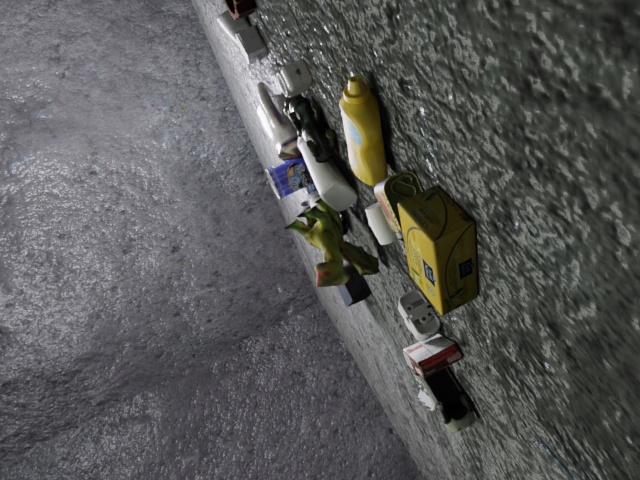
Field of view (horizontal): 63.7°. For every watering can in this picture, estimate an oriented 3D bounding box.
[{"bbox_3d":[-0.104,-0.332,1.477,0.225,0.104,0.347,63,-174,3],"label":"watering can"}]

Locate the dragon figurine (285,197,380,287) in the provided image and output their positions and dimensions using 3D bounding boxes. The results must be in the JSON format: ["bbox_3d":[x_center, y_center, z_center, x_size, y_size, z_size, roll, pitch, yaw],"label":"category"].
[{"bbox_3d":[0.052,-0.001,1.284,0.243,0.120,0.417,46,-152,-1],"label":"dragon figurine"}]

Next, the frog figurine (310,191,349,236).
[{"bbox_3d":[0.005,-0.075,1.494,0.161,0.122,0.136,48,-173,24],"label":"frog figurine"}]
